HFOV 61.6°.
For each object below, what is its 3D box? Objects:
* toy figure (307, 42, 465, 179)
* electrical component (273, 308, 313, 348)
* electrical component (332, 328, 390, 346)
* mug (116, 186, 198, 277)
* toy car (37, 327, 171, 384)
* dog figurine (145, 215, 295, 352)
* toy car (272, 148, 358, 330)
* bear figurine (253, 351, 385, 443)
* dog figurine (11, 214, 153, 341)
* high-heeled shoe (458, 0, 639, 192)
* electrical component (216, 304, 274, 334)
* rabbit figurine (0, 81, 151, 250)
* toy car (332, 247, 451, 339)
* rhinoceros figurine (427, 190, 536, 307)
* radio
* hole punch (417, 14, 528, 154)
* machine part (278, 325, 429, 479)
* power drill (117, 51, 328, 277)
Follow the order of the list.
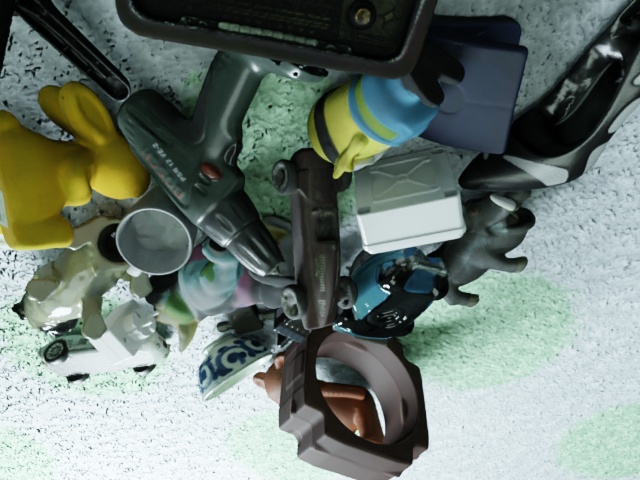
[{"bbox_3d":[0.053,-0.126,0.512,0.082,0.089,0.180,-19,175,-27],"label":"toy figure"},{"bbox_3d":[-0.035,0.098,0.739,0.047,0.075,0.119,32,126,-24],"label":"electrical component"},{"bbox_3d":[0.077,0.107,0.750,0.102,0.045,0.078,21,92,-11],"label":"electrical component"},{"bbox_3d":[-0.183,-0.012,0.621,0.081,0.107,0.109,27,116,-13],"label":"mug"},{"bbox_3d":[-0.329,0.173,0.818,0.202,0.056,0.073,-10,135,10],"label":"toy car"},{"bbox_3d":[-0.120,0.064,0.695,0.191,0.108,0.219,20,131,-18],"label":"dog figurine"},{"bbox_3d":[-0.001,-0.002,0.596,0.089,0.202,0.053,-5,-179,-39],"label":"toy car"},{"bbox_3d":[-0.005,0.260,0.837,0.195,0.132,0.120,27,129,-27],"label":"bear figurine"},{"bbox_3d":[-0.310,0.042,0.698,0.191,0.172,0.121,-7,124,54],"label":"dog figurine"},{"bbox_3d":[0.243,-0.141,0.522,0.249,0.086,0.145,-26,136,6],"label":"high-heeled shoe"},{"bbox_3d":[-0.112,0.106,0.777,0.094,0.021,0.063,-14,127,9],"label":"electrical component"},{"bbox_3d":[-0.264,-0.081,0.565,0.122,0.173,0.162,8,105,44],"label":"rabbit figurine"},{"bbox_3d":[0.080,0.051,0.667,0.109,0.103,0.161,11,136,-25],"label":"toy car"},{"bbox_3d":[0.192,-0.002,0.658,0.112,0.073,0.190,28,127,-8],"label":"rhinoceros figurine"},{"bbox_3d":[-0.029,-0.200,0.382,0.230,0.073,0.131,10,126,-2],"label":"radio"},{"bbox_3d":[0.136,-0.150,0.523,0.116,0.092,0.142,1,133,5],"label":"hole punch"},{"bbox_3d":[0.046,0.219,0.753,0.201,0.201,0.087,24,128,-18],"label":"machine part"},{"bbox_3d":[-0.080,-0.101,0.535,0.232,0.086,0.207,41,121,5],"label":"power drill"}]
